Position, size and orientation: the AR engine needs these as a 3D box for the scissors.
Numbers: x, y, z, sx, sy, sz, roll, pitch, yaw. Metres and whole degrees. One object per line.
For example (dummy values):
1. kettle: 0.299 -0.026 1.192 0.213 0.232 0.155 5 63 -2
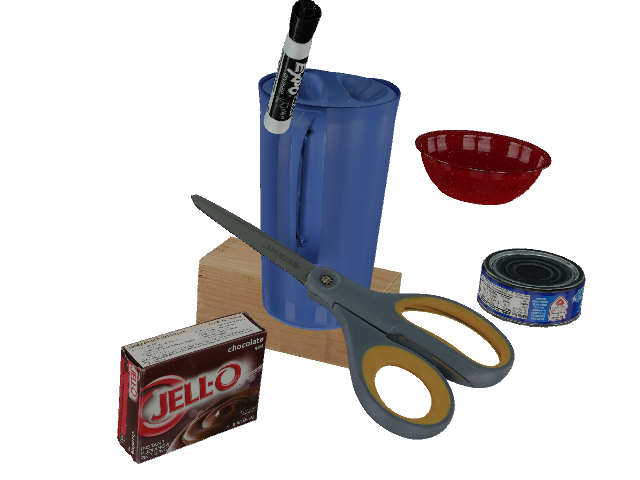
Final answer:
1. scissors: 0.002 0.040 0.567 0.202 0.096 0.016 21 -41 10

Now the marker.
1. marker: -0.019 -0.115 0.712 0.020 0.020 0.121 0 -32 -14

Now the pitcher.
1. pitcher: -0.003 -0.036 1.032 0.149 0.243 0.145 -9 26 -26

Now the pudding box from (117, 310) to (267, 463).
1. pudding box: -0.099 0.111 0.820 0.113 0.090 0.039 -17 39 -36

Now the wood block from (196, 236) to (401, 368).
1. wood block: -0.025 0.069 1.182 0.206 0.091 0.090 12 22 17

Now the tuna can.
1. tuna can: 0.174 0.037 0.879 0.086 0.034 0.086 3 23 -1

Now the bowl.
1. bowl: 0.189 -0.083 1.269 0.162 0.055 0.162 5 22 -2
